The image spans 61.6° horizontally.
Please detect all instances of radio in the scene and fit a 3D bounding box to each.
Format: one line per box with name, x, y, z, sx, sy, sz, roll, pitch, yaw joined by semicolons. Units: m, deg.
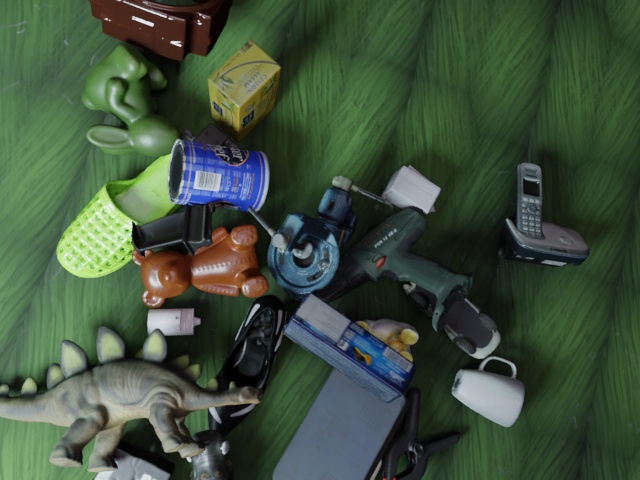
radio;0.034;0.323;0.865;0.131;0.073;0.229;27;75;21

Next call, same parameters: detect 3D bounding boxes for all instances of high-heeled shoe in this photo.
high-heeled shoe;-0.116;0.205;0.840;0.086;0.145;0.248;20;78;-6

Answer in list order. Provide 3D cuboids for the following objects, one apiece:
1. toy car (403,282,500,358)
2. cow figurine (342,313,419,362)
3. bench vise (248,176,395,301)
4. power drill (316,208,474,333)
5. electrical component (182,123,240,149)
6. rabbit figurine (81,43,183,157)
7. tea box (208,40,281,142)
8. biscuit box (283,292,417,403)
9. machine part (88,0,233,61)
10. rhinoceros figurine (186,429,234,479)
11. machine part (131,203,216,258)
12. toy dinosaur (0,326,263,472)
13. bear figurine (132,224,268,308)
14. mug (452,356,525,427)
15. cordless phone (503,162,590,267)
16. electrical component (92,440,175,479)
toy car;0.234;0.125;0.955;0.202;0.056;0.073;44;85;0
cow figurine;0.079;0.160;0.912;0.167;0.098;0.068;8;98;6
bench vise;-0.010;-0.008;0.839;0.129;0.240;0.223;36;95;18
power drill;0.135;0.066;0.905;0.208;0.085;0.232;33;73;34
electrical component;-0.192;-0.171;0.938;0.094;0.021;0.063;37;78;-2
rabbit figurine;-0.304;-0.203;0.874;0.159;0.121;0.170;-36;87;-5
tea box;-0.125;-0.238;0.883;0.068;0.169;0.098;43;80;-2
biscuit box;0.045;0.167;0.825;0.203;0.062;0.059;35;54;3
machine part;-0.256;-0.402;0.885;0.201;0.087;0.201;18;51;-6
rhinoceros figurine;-0.168;0.386;0.827;0.073;0.112;0.190;-5;92;-8
machine part;-0.227;-0.011;0.827;0.139;0.039;0.084;-10;65;14
toy dinosaur;-0.321;0.235;0.800;0.472;0.105;0.199;-6;56;-1
bear figurine;-0.195;0.044;0.858;0.196;0.132;0.120;-9;94;-17
mug;0.292;0.254;0.935;0.107;0.081;0.109;19;85;2
cordless phone;0.417;-0.047;0.994;0.147;0.088;0.184;8;77;-8
electrical component;-0.290;0.388;0.833;0.134;0.058;0.115;32;81;-4
